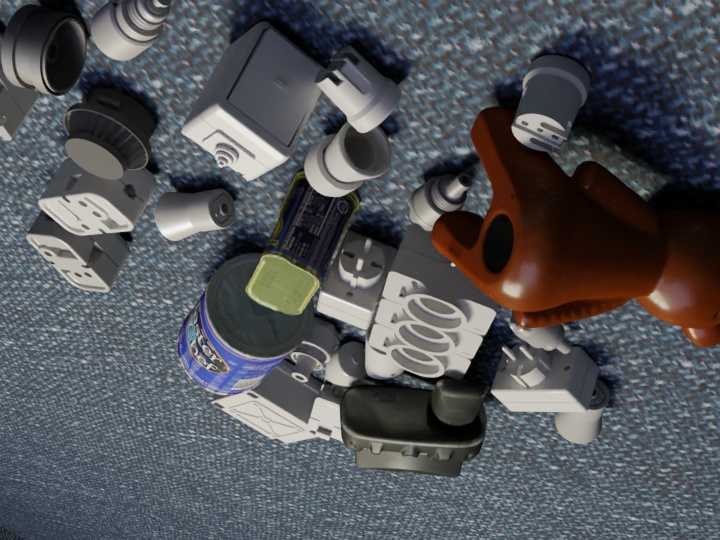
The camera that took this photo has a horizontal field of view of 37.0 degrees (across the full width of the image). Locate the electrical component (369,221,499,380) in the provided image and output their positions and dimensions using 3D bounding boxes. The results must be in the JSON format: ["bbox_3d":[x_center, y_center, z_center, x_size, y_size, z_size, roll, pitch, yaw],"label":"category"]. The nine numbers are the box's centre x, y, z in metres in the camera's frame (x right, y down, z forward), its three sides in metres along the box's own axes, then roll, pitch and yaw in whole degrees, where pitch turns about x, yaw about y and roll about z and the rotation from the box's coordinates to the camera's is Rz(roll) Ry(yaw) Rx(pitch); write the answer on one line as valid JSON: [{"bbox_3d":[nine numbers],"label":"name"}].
[{"bbox_3d":[0.064,0.032,0.910,0.089,0.061,0.150,21,152,4],"label":"electrical component"}]

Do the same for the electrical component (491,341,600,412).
[{"bbox_3d":[0.155,0.088,0.956,0.083,0.047,0.076,-6,141,43],"label":"electrical component"}]

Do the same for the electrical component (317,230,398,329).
[{"bbox_3d":[0.000,0.000,0.898,0.047,0.065,0.076,21,152,3],"label":"electrical component"}]

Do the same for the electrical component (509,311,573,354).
[{"bbox_3d":[0.156,0.051,0.905,0.061,0.035,0.035,36,150,-28],"label":"electrical component"}]

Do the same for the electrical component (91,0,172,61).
[{"bbox_3d":[-0.153,-0.172,0.737,0.040,0.040,0.078,38,149,-26],"label":"electrical component"}]

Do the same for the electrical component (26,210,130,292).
[{"bbox_3d":[-0.274,-0.029,1.060,0.054,0.059,0.095,6,148,30],"label":"electrical component"}]

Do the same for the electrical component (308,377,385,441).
[{"bbox_3d":[0.010,0.163,1.169,0.121,0.063,0.078,19,112,7],"label":"electrical component"}]

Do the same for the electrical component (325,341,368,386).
[{"bbox_3d":[-0.016,0.101,1.117,0.040,0.040,0.078,30,152,-12],"label":"electrical component"}]

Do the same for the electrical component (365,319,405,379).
[{"bbox_3d":[0.027,0.080,1.044,0.043,0.043,0.081,18,152,10],"label":"electrical component"}]

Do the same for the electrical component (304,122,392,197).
[{"bbox_3d":[-0.010,-0.081,0.786,0.045,0.045,0.055,34,151,-20],"label":"electrical component"}]

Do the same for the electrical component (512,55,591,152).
[{"bbox_3d":[0.115,-0.101,0.654,0.040,0.046,0.040,18,152,10],"label":"electrical component"}]

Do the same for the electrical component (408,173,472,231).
[{"bbox_3d":[0.062,-0.054,0.791,0.035,0.035,0.061,30,149,-14],"label":"electrical component"}]

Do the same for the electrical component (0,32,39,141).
[{"bbox_3d":[-0.304,-0.156,0.862,0.050,0.055,0.089,12,150,21],"label":"electrical component"}]

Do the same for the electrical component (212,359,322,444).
[{"bbox_3d":[-0.099,0.150,1.250,0.109,0.056,0.109,34,151,-21],"label":"electrical component"}]

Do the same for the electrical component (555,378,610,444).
[{"bbox_3d":[0.208,0.127,0.995,0.044,0.044,0.065,18,147,10],"label":"electrical component"}]

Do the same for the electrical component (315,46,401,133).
[{"bbox_3d":[-0.002,-0.121,0.716,0.046,0.040,0.040,42,148,-22],"label":"electrical component"}]

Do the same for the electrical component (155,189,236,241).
[{"bbox_3d":[-0.142,-0.051,0.945,0.065,0.044,0.044,-6,141,35],"label":"electrical component"}]

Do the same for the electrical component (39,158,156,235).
[{"bbox_3d":[-0.230,-0.071,0.953,0.095,0.059,0.053,-3,143,40],"label":"electrical component"}]

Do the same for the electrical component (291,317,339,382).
[{"bbox_3d":[-0.049,0.082,1.084,0.043,0.062,0.043,18,152,10],"label":"electrical component"}]

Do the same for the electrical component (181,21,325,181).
[{"bbox_3d":[-0.070,-0.110,0.724,0.062,0.096,0.061,36,149,-23],"label":"electrical component"}]
